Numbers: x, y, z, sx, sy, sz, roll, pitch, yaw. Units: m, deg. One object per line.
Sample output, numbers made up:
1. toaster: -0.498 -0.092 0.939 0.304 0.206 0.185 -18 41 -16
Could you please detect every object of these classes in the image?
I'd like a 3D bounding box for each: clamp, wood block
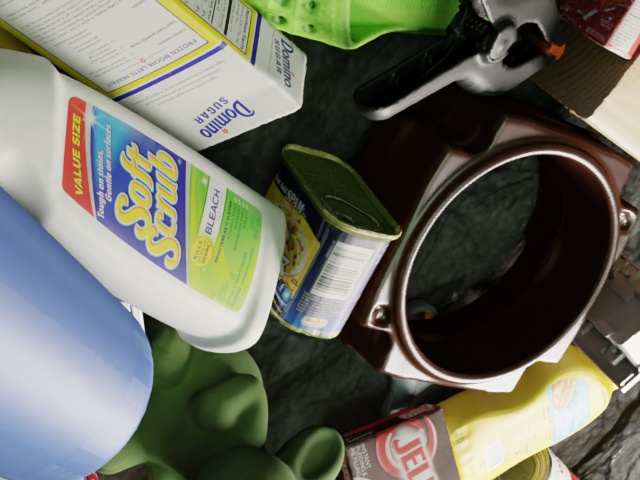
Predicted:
1. clamp: 0.097 -0.132 0.632 0.171 0.039 0.120 -17 142 -45
2. wood block: 0.247 -0.097 0.759 0.205 0.091 0.090 26 108 -39

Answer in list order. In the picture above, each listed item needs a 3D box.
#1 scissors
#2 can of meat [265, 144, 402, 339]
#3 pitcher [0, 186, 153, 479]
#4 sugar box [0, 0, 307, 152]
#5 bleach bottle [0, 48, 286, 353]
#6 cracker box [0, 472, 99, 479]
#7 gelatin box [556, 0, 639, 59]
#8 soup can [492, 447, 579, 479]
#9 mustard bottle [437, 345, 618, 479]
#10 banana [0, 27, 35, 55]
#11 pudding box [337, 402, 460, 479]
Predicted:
1. scissors: 0.078 0.131 0.877 0.096 0.016 0.202 -8 126 -24
2. can of meat: -0.004 0.001 0.685 0.057 0.102 0.084 12 118 -33
3. pitcher: -0.185 0.032 0.478 0.145 0.149 0.242 -61 149 -16
4. sugar box: -0.097 -0.116 0.563 0.094 0.048 0.176 -17 145 35
5. bleach bottle: -0.120 -0.022 0.574 0.250 0.068 0.102 32 65 -48
6. cracker box: -0.211 0.154 0.637 0.072 0.164 0.213 -44 132 2
7. gelatin box: 0.179 -0.167 0.674 0.030 0.089 0.073 14 114 -36
8. soup can: 0.200 0.229 0.978 0.068 0.069 0.102 -42 131 4
9. mustard bottle: 0.187 0.140 0.914 0.191 0.058 0.096 -25 131 -11
10. banana: -0.196 -0.095 0.555 0.069 0.037 0.197 -43 131 1
11. pudding box: 0.065 0.195 0.842 0.089 0.039 0.113 -18 99 -22
